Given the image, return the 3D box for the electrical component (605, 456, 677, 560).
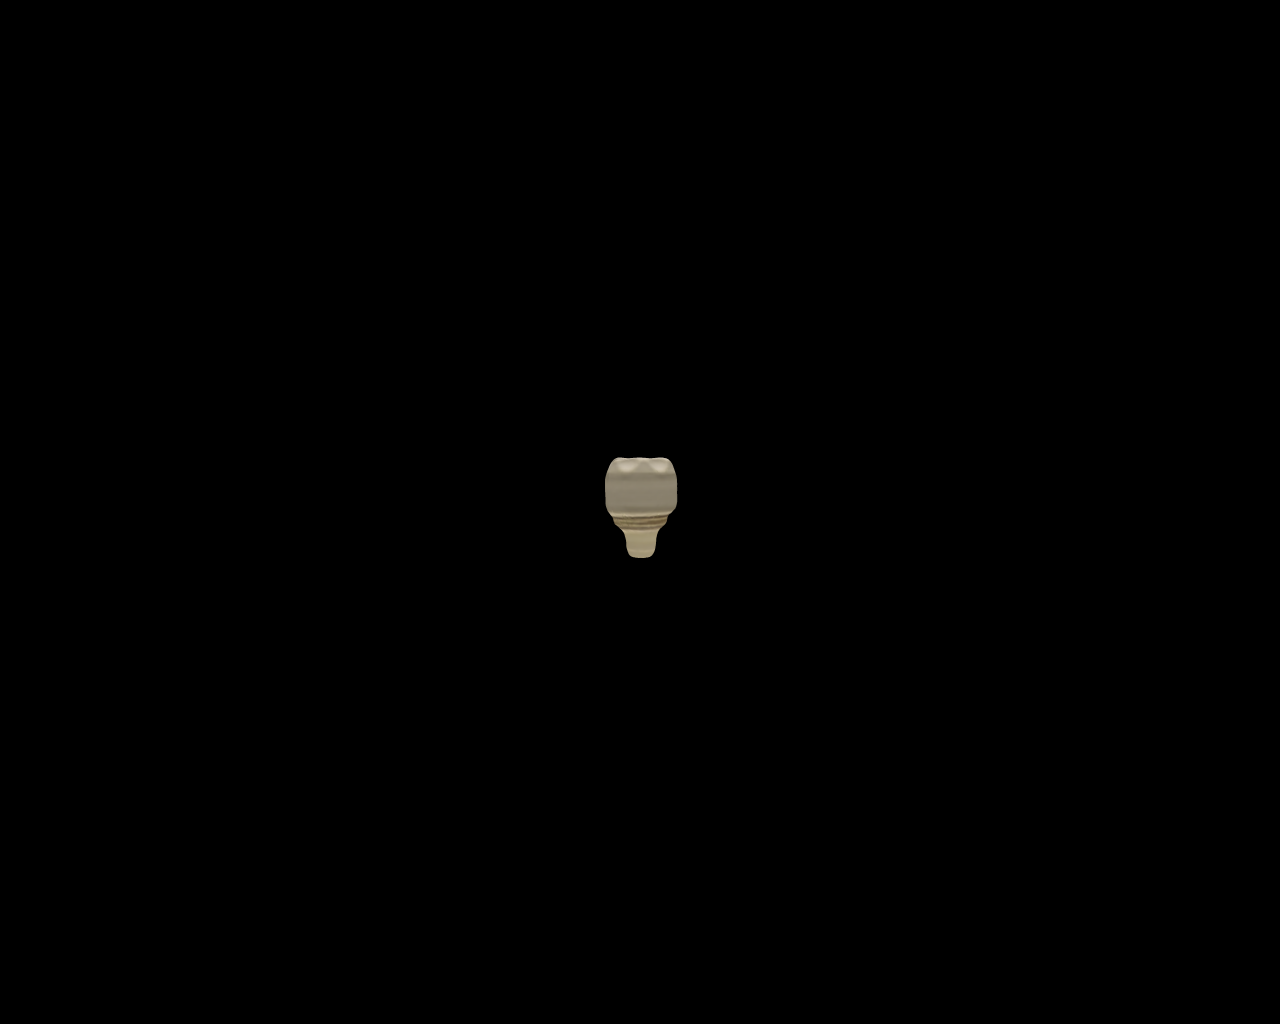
[{"bbox_3d":[0.001,-0.003,0.650,0.043,0.062,0.043,0,4,0],"label":"electrical component"}]
